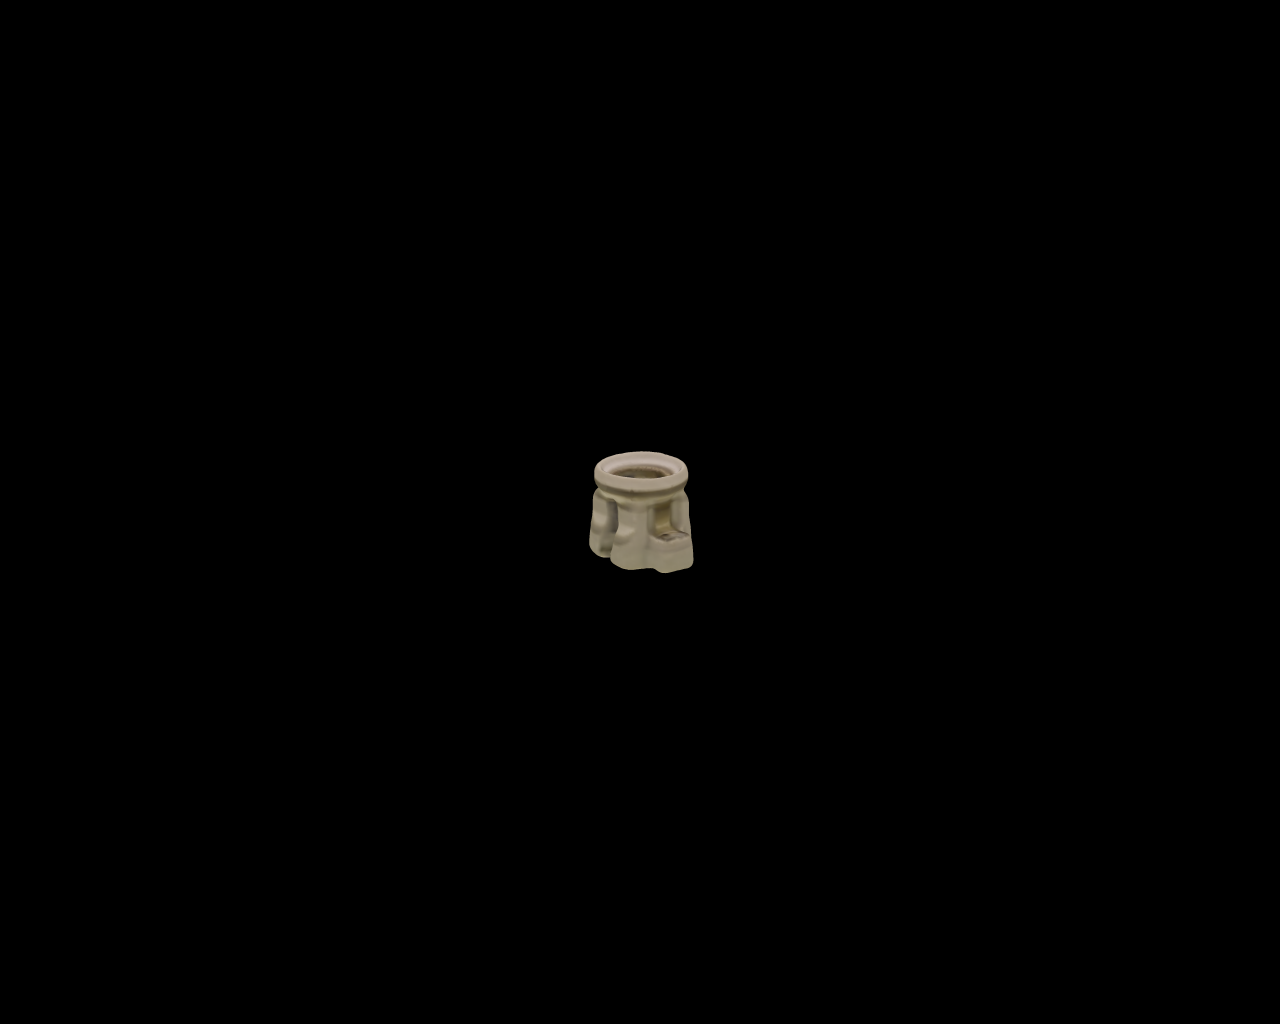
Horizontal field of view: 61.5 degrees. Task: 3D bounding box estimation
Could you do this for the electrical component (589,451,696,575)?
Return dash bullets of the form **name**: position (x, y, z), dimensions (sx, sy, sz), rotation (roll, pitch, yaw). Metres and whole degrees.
- **electrical component**: position (0.001, -0.003, 0.650), dimensions (0.058, 0.056, 0.078), rotation (-14, 24, -33)
